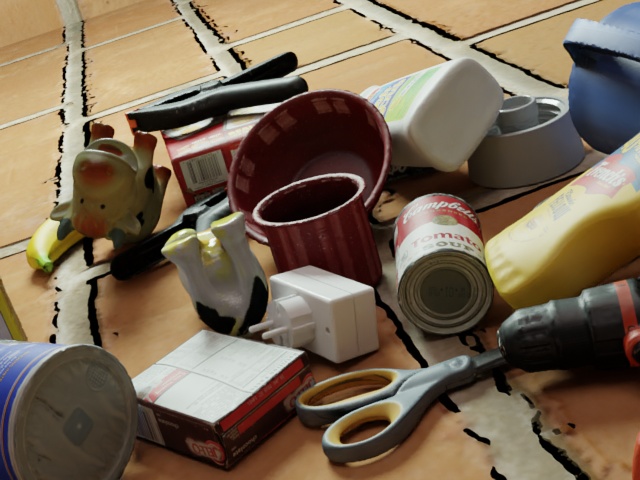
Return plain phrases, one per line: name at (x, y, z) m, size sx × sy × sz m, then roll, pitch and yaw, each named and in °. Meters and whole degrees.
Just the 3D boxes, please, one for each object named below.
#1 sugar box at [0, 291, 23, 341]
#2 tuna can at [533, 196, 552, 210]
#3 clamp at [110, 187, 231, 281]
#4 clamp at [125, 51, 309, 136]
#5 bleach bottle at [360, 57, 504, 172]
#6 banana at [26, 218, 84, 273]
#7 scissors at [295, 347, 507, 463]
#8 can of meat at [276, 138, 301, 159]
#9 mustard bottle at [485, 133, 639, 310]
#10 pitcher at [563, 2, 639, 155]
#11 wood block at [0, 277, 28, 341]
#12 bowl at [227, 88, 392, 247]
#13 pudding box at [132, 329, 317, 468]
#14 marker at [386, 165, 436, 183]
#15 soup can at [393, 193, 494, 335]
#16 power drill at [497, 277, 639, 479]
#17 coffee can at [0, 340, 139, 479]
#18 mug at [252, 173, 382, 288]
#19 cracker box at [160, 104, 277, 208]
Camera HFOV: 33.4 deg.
sugar box at (-0.276, 0.066, 0.780) m, size 0.093 × 0.176 × 0.048 m, roll -34°, pitch 28°, yaw -34°
tuna can at (0.200, -0.010, 0.795) m, size 0.086 × 0.034 × 0.086 m, roll -15°, pitch 22°, yaw 6°
clamp at (-0.125, -0.009, 1.030) m, size 0.120 × 0.039 × 0.171 m, roll -10°, pitch 17°, yaw 22°
clamp at (-0.111, -0.162, 1.188) m, size 0.210 × 0.036 × 0.164 m, roll -15°, pitch 20°, yaw 7°
bleach bottle at (0.071, -0.111, 1.025) m, size 0.102 × 0.068 × 0.251 m, roll -52°, pitch 19°, yaw -14°
banana at (-0.253, -0.015, 1.145) m, size 0.070 × 0.037 × 0.197 m, roll 14°, pitch 35°, yaw 24°
scissors at (0.081, 0.094, 0.665) m, size 0.202 × 0.016 × 0.096 m, roll -13°, pitch 24°, yaw 10°
can of meat at (-0.029, -0.073, 1.058) m, size 0.102 × 0.057 × 0.084 m, roll -39°, pitch 21°, yaw 0°
mustard bottle at (0.199, -0.025, 0.695) m, size 0.192 × 0.058 × 0.096 m, roll -38°, pitch 13°, yaw 18°
pitcher at (0.303, -0.105, 0.809) m, size 0.149 × 0.145 × 0.243 m, roll -21°, pitch 25°, yaw -17°
wood block at (-0.345, 0.045, 0.996) m, size 0.090 × 0.090 × 0.206 m, roll -24°, pitch 23°, yaw -17°
bowl at (-0.001, -0.055, 0.964) m, size 0.162 × 0.055 × 0.162 m, roll -12°, pitch 61°, yaw 22°
pudding box at (-0.071, 0.104, 0.724) m, size 0.114 × 0.039 × 0.089 m, roll 9°, pitch 33°, yaw 44°
marker at (0.069, -0.066, 1.043) m, size 0.121 × 0.020 × 0.020 m, roll -14°, pitch 22°, yaw 8°
soup can at (0.088, 0.016, 0.773) m, size 0.068 × 0.068 × 0.102 m, roll -14°, pitch 23°, yaw 9°
power drill at (0.191, 0.073, 0.576) m, size 0.184 × 0.057 × 0.187 m, roll -13°, pitch 23°, yaw 11°
coffee can at (-0.205, 0.117, 0.706) m, size 0.141 × 0.103 × 0.102 m, roll -1°, pitch 28°, yaw 36°
mug at (-0.006, 0.001, 0.858) m, size 0.093 × 0.081 × 0.117 m, roll -32°, pitch 27°, yaw -32°
cracker box at (-0.089, -0.110, 1.198) m, size 0.164 × 0.072 × 0.214 m, roll -19°, pitch 21°, yaw -6°
